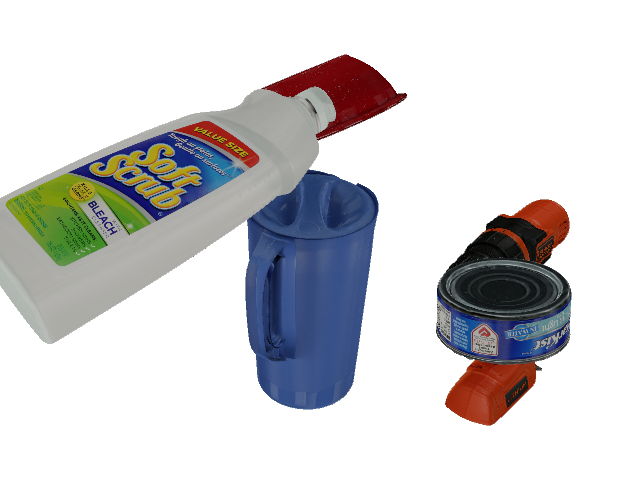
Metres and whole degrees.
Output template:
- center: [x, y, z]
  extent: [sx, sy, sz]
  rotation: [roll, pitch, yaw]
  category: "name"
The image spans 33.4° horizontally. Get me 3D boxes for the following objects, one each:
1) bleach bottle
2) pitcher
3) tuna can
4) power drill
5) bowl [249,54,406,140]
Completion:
- center: [-0.100, -0.038, 0.712]
  extent: [0.250, 0.103, 0.068]
  rotation: [-33, -27, -21]
  category: "bleach bottle"
- center: [-0.018, 0.062, 1.116]
  extent: [0.149, 0.243, 0.145]
  rotation: [-7, 35, -14]
  category: "pitcher"
- center: [0.117, 0.043, 0.682]
  extent: [0.086, 0.034, 0.086]
  rotation: [-2, 25, 1]
  category: "tuna can"
- center: [0.159, 0.070, 0.959]
  extent: [0.057, 0.188, 0.184]
  rotation: [24, 34, 30]
  category: "power drill"
- center: [-0.010, -0.120, 0.931]
  extent: [0.162, 0.055, 0.162]
  rotation: [-22, 9, 4]
  category: "bowl"
